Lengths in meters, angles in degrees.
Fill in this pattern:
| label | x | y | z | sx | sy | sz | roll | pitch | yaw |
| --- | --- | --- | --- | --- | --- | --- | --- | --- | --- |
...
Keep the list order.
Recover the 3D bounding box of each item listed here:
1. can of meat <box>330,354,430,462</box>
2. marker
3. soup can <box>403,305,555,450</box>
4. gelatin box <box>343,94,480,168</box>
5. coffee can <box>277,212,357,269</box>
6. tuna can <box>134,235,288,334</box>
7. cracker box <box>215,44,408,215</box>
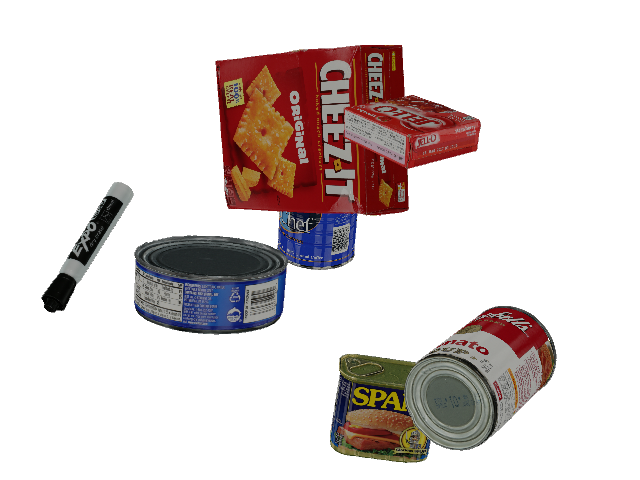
| label | x | y | z | sx | sy | sz | roll | pitch | yaw |
| --- | --- | --- | --- | --- | --- | --- | --- | --- | --- |
| can of meat | 0.062 | 0.164 | 1.033 | 0.102 | 0.084 | 0.057 | 8 | 17 | -1 |
| marker | -0.177 | 0.005 | 0.813 | 0.020 | 0.121 | 0.020 | 17 | -35 | 12 |
| soup can | 0.109 | 0.092 | 0.723 | 0.069 | 0.068 | 0.102 | 0 | 15 | 35 |
| gelatin box | 0.073 | -0.090 | 0.860 | 0.073 | 0.030 | 0.089 | -15 | 28 | -31 |
| coffee can | -0.002 | -0.048 | 1.361 | 0.103 | 0.140 | 0.103 | 3 | 28 | -2 |
| tuna can | -0.062 | 0.024 | 0.602 | 0.086 | 0.034 | 0.086 | 4 | 14 | -1 |
| cracker box | -0.014 | -0.111 | 1.095 | 0.071 | 0.164 | 0.214 | -10 | 10 | -43 |
